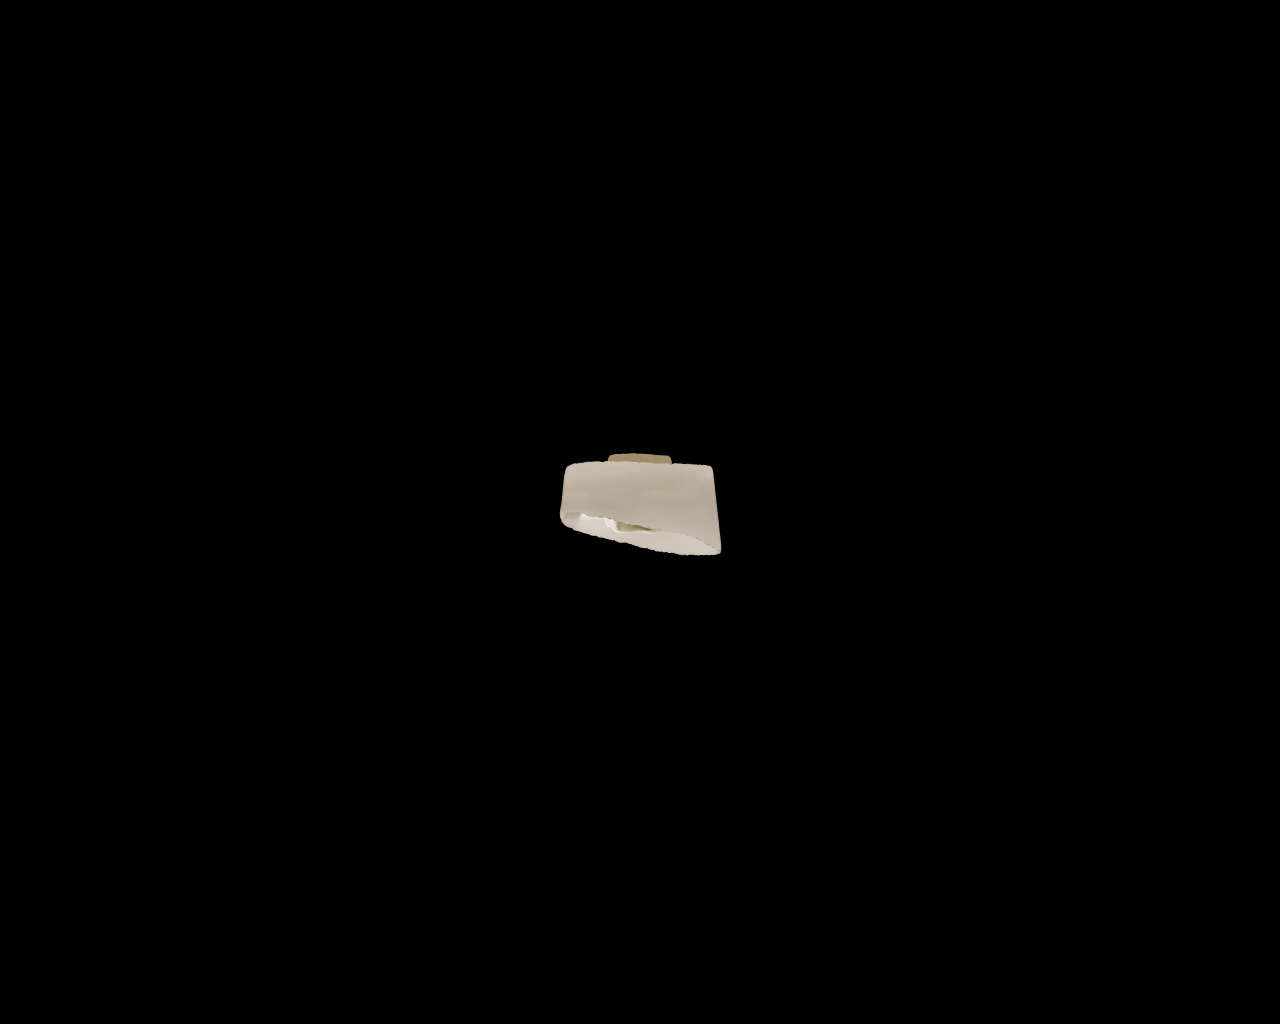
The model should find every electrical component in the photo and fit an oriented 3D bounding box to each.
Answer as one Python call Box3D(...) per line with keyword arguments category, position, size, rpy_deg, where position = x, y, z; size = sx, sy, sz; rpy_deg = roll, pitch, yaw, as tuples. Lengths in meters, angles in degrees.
Box3D(category="electrical component", position=(0.001, -0.003, 0.650), size=(0.099, 0.064, 0.099), rpy_deg=(0, -3, 0))
